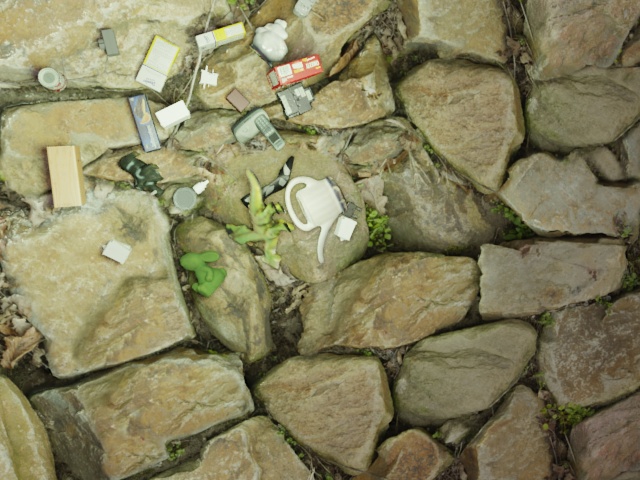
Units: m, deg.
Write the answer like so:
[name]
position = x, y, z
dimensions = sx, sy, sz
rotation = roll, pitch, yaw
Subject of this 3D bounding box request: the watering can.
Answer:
[watering can]
position = 0.006, -0.101, 2.008
dimensions = 0.225, 0.104, 0.345
rotation = -28, 99, -6

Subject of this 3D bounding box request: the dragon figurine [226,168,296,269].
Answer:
[dragon figurine]
position = -0.244, -0.061, 1.930
dimensions = 0.241, 0.125, 0.404
rotation = -27, 114, 15

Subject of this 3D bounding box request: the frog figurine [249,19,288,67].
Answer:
[frog figurine]
position = -0.171, -0.735, 1.891
dimensions = 0.138, 0.123, 0.158
rotation = 42, 98, 4
